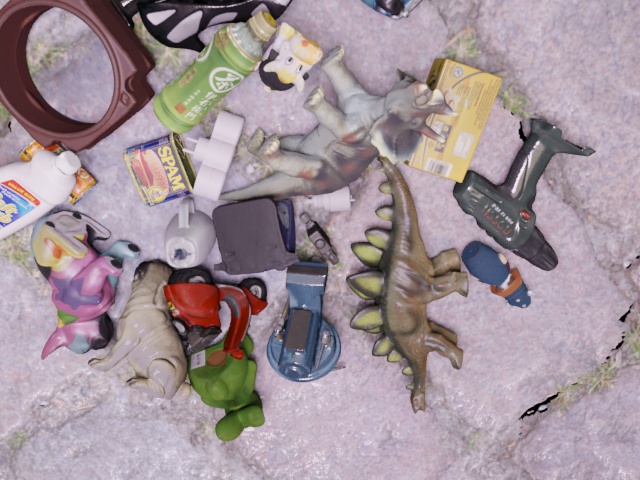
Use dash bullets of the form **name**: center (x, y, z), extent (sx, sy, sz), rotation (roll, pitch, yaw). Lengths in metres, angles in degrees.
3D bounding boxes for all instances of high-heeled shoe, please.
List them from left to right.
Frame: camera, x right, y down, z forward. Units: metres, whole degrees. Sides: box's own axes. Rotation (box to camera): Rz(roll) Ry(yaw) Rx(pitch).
- **high-heeled shoe**: center (-0.131, -0.350, 0.742), extent (0.249, 0.086, 0.145), rotation (-38, 127, 23)

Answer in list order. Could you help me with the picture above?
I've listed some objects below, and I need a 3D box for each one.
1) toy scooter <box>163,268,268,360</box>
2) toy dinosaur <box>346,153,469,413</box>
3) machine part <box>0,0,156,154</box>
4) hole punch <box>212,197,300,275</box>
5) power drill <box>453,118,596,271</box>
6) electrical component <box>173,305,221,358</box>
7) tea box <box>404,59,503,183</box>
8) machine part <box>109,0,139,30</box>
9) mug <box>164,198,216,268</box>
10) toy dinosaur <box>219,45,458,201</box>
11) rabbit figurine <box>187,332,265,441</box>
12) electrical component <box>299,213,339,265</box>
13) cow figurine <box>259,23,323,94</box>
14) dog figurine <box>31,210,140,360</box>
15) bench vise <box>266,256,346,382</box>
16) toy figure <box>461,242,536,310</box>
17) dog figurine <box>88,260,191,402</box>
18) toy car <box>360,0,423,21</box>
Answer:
- **toy scooter**: center (-0.165, 0.121, 0.863), extent (0.184, 0.075, 0.135), rotation (13, 69, -36)
- **toy dinosaur**: center (0.144, 0.072, 0.904), extent (0.199, 0.105, 0.470), rotation (-3, 100, 1)
- **machine part**: center (-0.357, -0.241, 0.759), extent (0.201, 0.087, 0.200), rotation (-32, 107, 16)
- **hole punch**: center (-0.097, -0.007, 0.846), extent (0.142, 0.092, 0.115), rotation (-8, 95, 14)
- **power drill**: center (0.353, -0.080, 0.888), extent (0.232, 0.086, 0.207), rotation (30, 111, -10)
- **electrical component**: center (-0.213, 0.144, 0.919), extent (0.102, 0.078, 0.045), rotation (-38, 137, 13)
- **tea box**: center (0.201, -0.186, 0.842), extent (0.098, 0.068, 0.169), rotation (17, 104, -10)
- **machine part**: center (-0.268, -0.356, 0.773), extent (0.139, 0.039, 0.084), rotation (-33, 98, 8)
- **mug**: center (-0.208, -0.007, 0.849), extent (0.081, 0.107, 0.109), rotation (5, 109, -7)
- **toy dinosaur**: center (0.019, -0.136, 0.807), extent (0.192, 0.131, 0.405), rotation (35, 133, -23)
- **rabbit figurine**: center (-0.141, 0.265, 0.931), extent (0.121, 0.159, 0.170), rotation (-27, 123, -6)
- **electrical component**: center (-0.002, -0.003, 0.887), extent (0.021, 0.063, 0.094), rotation (-35, 106, 7)
- **cow figurine**: center (-0.049, -0.246, 0.754), extent (0.068, 0.167, 0.098), rotation (32, 101, -18)
- **dog figurine**: center (-0.404, 0.084, 0.867), extent (0.191, 0.108, 0.219), rotation (33, 105, -14)
- **bench vise**: center (-0.024, 0.150, 0.897), extent (0.129, 0.224, 0.240), rotation (-4, 138, 0)
- **toy figure**: center (0.313, 0.062, 0.934), extent (0.154, 0.064, 0.058), rotation (38, 64, -19)
- **dog figurine**: center (-0.252, 0.143, 0.868), extent (0.172, 0.121, 0.190), rotation (30, 76, -10)
- **toy car**: center (0.084, -0.381, 0.753), extent (0.161, 0.103, 0.109), rotation (44, 98, -4)
